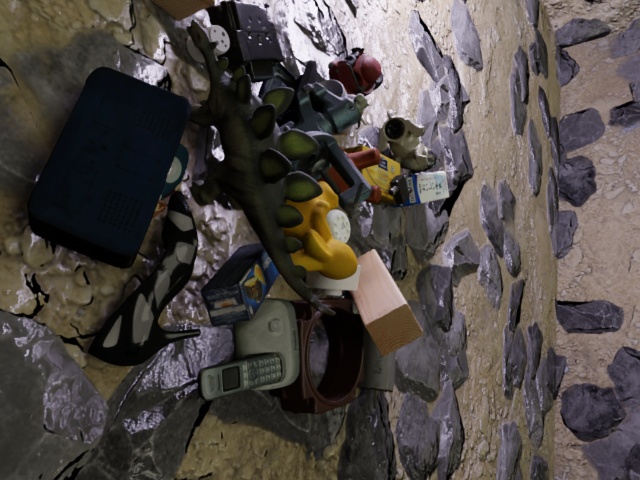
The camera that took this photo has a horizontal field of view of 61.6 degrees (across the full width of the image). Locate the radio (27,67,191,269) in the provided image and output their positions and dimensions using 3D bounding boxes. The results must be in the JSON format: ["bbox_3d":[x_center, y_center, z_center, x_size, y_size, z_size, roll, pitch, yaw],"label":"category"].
[{"bbox_3d":[-0.257,-0.092,0.668,0.131,0.073,0.229,21,64,-20],"label":"radio"}]

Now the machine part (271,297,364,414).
[{"bbox_3d":[0.000,0.209,0.999,0.201,0.087,0.201,6,80,-54],"label":"machine part"}]

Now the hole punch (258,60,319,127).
[{"bbox_3d":[-0.054,-0.265,1.007,0.115,0.092,0.142,71,29,-61],"label":"hole punch"}]

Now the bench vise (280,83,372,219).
[{"bbox_3d":[0.014,-0.138,0.883,0.224,0.241,0.128,-27,153,-16],"label":"bench vise"}]

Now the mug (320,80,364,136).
[{"bbox_3d":[0.039,-0.267,1.108,0.107,0.110,0.081,50,42,-57],"label":"mug"}]

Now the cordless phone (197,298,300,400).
[{"bbox_3d":[-0.122,0.170,0.847,0.184,0.089,0.146,-2,87,-49],"label":"cordless phone"}]

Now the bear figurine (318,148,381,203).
[{"bbox_3d":[0.039,-0.145,1.042,0.195,0.132,0.120,37,52,-69],"label":"bear figurine"}]

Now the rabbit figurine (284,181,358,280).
[{"bbox_3d":[-0.002,-0.003,0.932,0.173,0.122,0.162,52,24,4],"label":"rabbit figurine"}]

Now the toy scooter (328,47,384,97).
[{"bbox_3d":[0.072,-0.363,1.188,0.135,0.075,0.184,51,53,-35],"label":"toy scooter"}]

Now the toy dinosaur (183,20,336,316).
[{"bbox_3d":[-0.098,-0.103,0.797,0.105,0.199,0.471,-24,97,-49],"label":"toy dinosaur"}]

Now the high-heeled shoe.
[{"bbox_3d":[-0.242,0.046,0.736,0.145,0.086,0.249,-1,66,-24],"label":"high-heeled shoe"}]

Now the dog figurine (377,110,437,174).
[{"bbox_3d":[0.226,-0.248,1.374,0.190,0.121,0.172,-30,113,-66],"label":"dog figurine"}]

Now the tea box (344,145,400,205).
[{"bbox_3d":[0.114,-0.142,1.216,0.169,0.068,0.098,11,78,-51],"label":"tea box"}]

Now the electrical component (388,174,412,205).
[{"bbox_3d":[0.184,-0.113,1.231,0.094,0.021,0.063,-46,123,-48],"label":"electrical component"}]

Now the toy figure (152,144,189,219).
[{"bbox_3d":[-0.236,-0.072,0.748,0.064,0.057,0.154,25,60,-6],"label":"toy figure"}]

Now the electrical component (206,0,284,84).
[{"bbox_3d":[-0.124,-0.341,0.932,0.115,0.058,0.134,-29,108,-49],"label":"electrical component"}]

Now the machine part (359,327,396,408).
[{"bbox_3d":[0.129,0.241,1.174,0.079,0.079,0.243,27,65,-49],"label":"machine part"}]

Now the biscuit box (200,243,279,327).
[{"bbox_3d":[-0.114,0.060,0.824,0.203,0.063,0.059,-65,140,-70],"label":"biscuit box"}]
